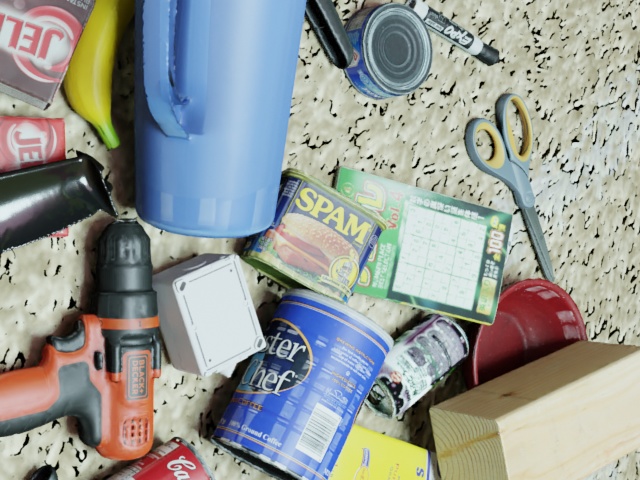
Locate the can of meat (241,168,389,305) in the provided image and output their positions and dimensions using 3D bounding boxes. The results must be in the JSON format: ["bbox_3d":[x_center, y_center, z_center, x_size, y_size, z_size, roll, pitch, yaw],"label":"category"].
[{"bbox_3d":[-0.006,0.001,0.904,0.102,0.058,0.084,30,76,-14],"label":"can of meat"}]

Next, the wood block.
[{"bbox_3d":[0.212,0.167,0.983,0.205,0.091,0.090,-17,100,-33],"label":"wood block"}]

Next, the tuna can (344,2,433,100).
[{"bbox_3d":[0.062,-0.172,0.972,0.085,0.034,0.086,-1,91,-36],"label":"tuna can"}]

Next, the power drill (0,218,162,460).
[{"bbox_3d":[-0.202,0.077,0.773,0.187,0.057,0.184,-1,91,-35],"label":"power drill"}]

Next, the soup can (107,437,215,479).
[{"bbox_3d":[-0.136,0.206,0.818,0.102,0.069,0.068,-29,107,-31],"label":"soup can"}]

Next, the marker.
[{"bbox_3d":[0.130,-0.199,1.030,0.121,0.020,0.020,23,77,-34],"label":"marker"}]

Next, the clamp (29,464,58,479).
[{"bbox_3d":[-0.246,0.235,0.758,0.120,0.039,0.171,2,95,-31],"label":"clamp"}]

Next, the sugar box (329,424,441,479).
[{"bbox_3d":[0.058,0.226,0.971,0.176,0.048,0.093,24,77,-32],"label":"sugar box"}]

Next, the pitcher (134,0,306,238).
[{"bbox_3d":[-0.082,-0.127,0.787,0.149,0.145,0.243,-2,106,-28],"label":"pitcher"}]

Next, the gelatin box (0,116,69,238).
[{"bbox_3d":[-0.222,-0.045,0.773,0.073,0.030,0.089,-2,93,-36],"label":"gelatin box"}]

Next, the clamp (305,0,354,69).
[{"bbox_3d":[-0.046,-0.248,0.892,0.164,0.036,0.210,-7,96,-34],"label":"clamp"}]

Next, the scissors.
[{"bbox_3d":[0.193,-0.046,1.080,0.096,0.016,0.202,-12,98,-33],"label":"scissors"}]

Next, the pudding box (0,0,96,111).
[{"bbox_3d":[-0.225,-0.155,0.748,0.113,0.039,0.090,23,77,-16],"label":"pudding box"}]

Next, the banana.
[{"bbox_3d":[-0.152,-0.172,0.821,0.069,0.037,0.198,35,72,-51],"label":"banana"}]

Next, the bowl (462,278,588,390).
[{"bbox_3d":[0.193,0.117,1.059,0.161,0.055,0.162,-1,91,-36],"label":"bowl"}]

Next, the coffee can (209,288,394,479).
[{"bbox_3d":[-0.014,0.125,0.882,0.102,0.103,0.140,37,70,-30],"label":"coffee can"}]
